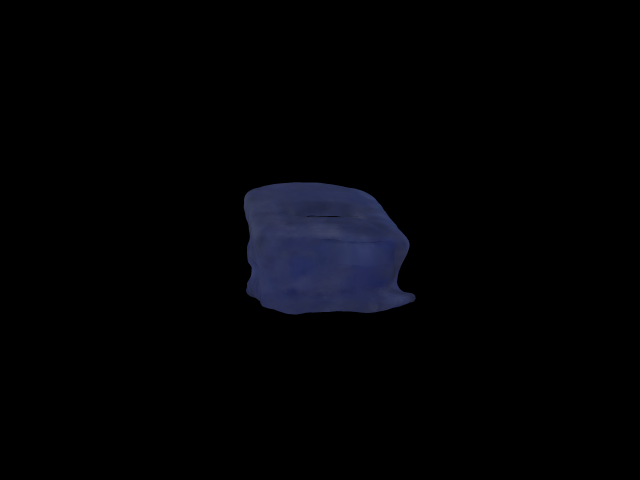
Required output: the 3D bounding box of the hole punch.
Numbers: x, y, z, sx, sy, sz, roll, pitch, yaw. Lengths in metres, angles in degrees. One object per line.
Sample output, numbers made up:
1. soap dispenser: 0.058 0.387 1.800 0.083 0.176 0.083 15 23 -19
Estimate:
1. hole punch: 0.004 0.001 0.400 0.109 0.091 0.101 0 0 -15
